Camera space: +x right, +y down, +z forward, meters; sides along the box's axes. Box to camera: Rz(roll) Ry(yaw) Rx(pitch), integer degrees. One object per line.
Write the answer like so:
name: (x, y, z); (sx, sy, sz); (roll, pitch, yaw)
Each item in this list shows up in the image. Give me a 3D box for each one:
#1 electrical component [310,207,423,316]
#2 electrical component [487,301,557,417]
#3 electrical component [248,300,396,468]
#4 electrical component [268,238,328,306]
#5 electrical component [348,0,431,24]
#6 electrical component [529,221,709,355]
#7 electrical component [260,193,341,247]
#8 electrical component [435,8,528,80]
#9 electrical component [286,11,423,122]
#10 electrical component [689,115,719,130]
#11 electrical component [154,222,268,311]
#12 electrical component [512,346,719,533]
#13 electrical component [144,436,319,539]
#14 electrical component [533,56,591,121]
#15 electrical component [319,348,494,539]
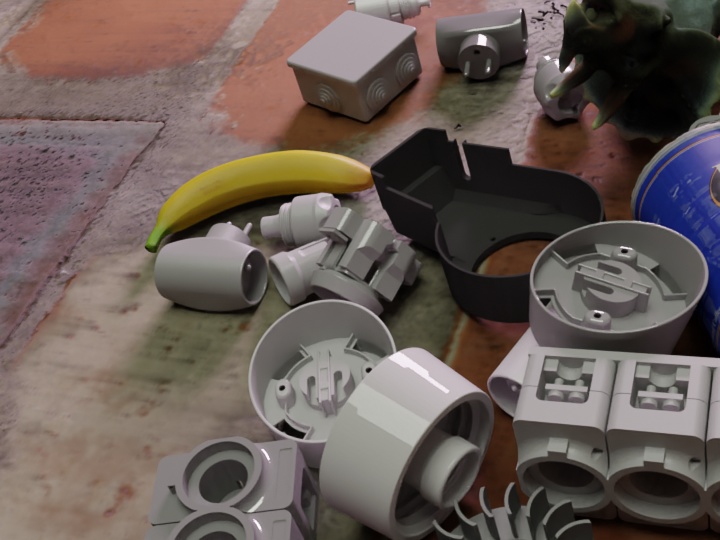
electrical component: (0.000, 0.000, 0.773); (0.058, 0.078, 0.057); (7, 64, 59)
electrical component: (0.134, 0.062, 0.676); (0.079, 0.044, 0.077); (21, 55, 36)
electrical component: (-0.020, 0.077, 0.702); (0.099, 0.064, 0.099); (-10, 43, 10)
electrical component: (-0.040, 0.000, 0.809); (0.046, 0.040, 0.040); (-25, 42, -16)
electrical component: (0.030, -0.253, 1.044); (0.078, 0.040, 0.040); (-8, 44, 12)
electrical component: (0.150, 0.016, 0.643); (0.099, 0.064, 0.099); (0, 46, 0)
electrical component: (-0.047, -0.037, 0.846); (0.062, 0.043, 0.043); (-6, 44, 16)
electrical component: (0.107, -0.196, 0.955); (0.077, 0.043, 0.079); (-3, 45, 17)
electrical component: (-0.003, -0.185, 0.979); (0.100, 0.048, 0.100); (25, 58, 37)
electrical component: (0.252, -0.076, 0.761); (0.044, 0.065, 0.044); (-10, 43, 10)
electrical component: (-0.109, -0.010, 0.840); (0.077, 0.043, 0.079); (4, 47, 23)
electrical component: (0.167, 0.098, 0.593); (0.150, 0.089, 0.061); (2, 47, 22)
electrical component: (-0.078, 0.176, 0.622); (0.089, 0.061, 0.150); (-9, 43, 11)
electrical component: (0.164, -0.155, 0.892); (0.043, 0.043, 0.062); (-18, 41, 1)
electrical component: (0.035, 0.106, 0.624); (0.060, 0.108, 0.108); (28, 60, 32)
